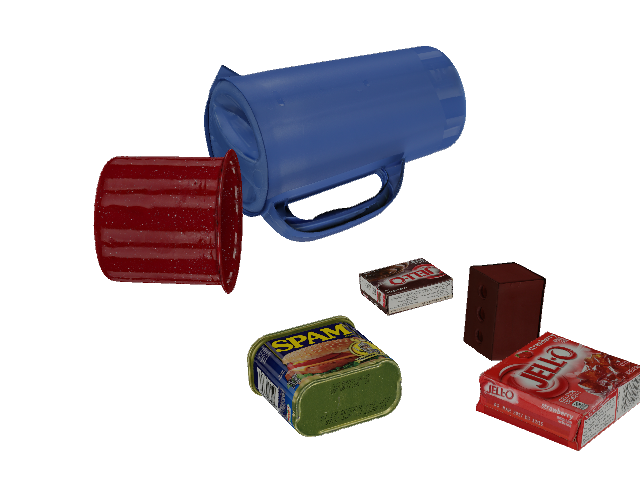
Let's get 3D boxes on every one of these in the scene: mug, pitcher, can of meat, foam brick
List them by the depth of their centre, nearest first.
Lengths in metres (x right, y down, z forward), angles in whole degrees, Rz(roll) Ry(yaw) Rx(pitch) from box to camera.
[{"bbox_3d":[-0.096,-0.013,0.701,0.081,0.093,0.117,1,0,4],"label":"mug"},{"bbox_3d":[0.004,0.110,0.865,0.101,0.057,0.084,-13,26,-25],"label":"can of meat"},{"bbox_3d":[0.168,0.065,0.981,0.051,0.078,0.053,-5,18,-23],"label":"foam brick"},{"bbox_3d":[0.022,-0.106,1.038,0.242,0.149,0.145,-17,28,-25],"label":"pitcher"}]

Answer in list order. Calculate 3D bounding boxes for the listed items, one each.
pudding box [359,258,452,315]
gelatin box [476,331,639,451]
[{"bbox_3d":[0.126,0.067,1.579,0.113,0.039,0.090,-16,24,-20],"label":"pudding box"},{"bbox_3d":[0.154,0.094,0.683,0.073,0.030,0.089,19,26,37],"label":"gelatin box"}]
